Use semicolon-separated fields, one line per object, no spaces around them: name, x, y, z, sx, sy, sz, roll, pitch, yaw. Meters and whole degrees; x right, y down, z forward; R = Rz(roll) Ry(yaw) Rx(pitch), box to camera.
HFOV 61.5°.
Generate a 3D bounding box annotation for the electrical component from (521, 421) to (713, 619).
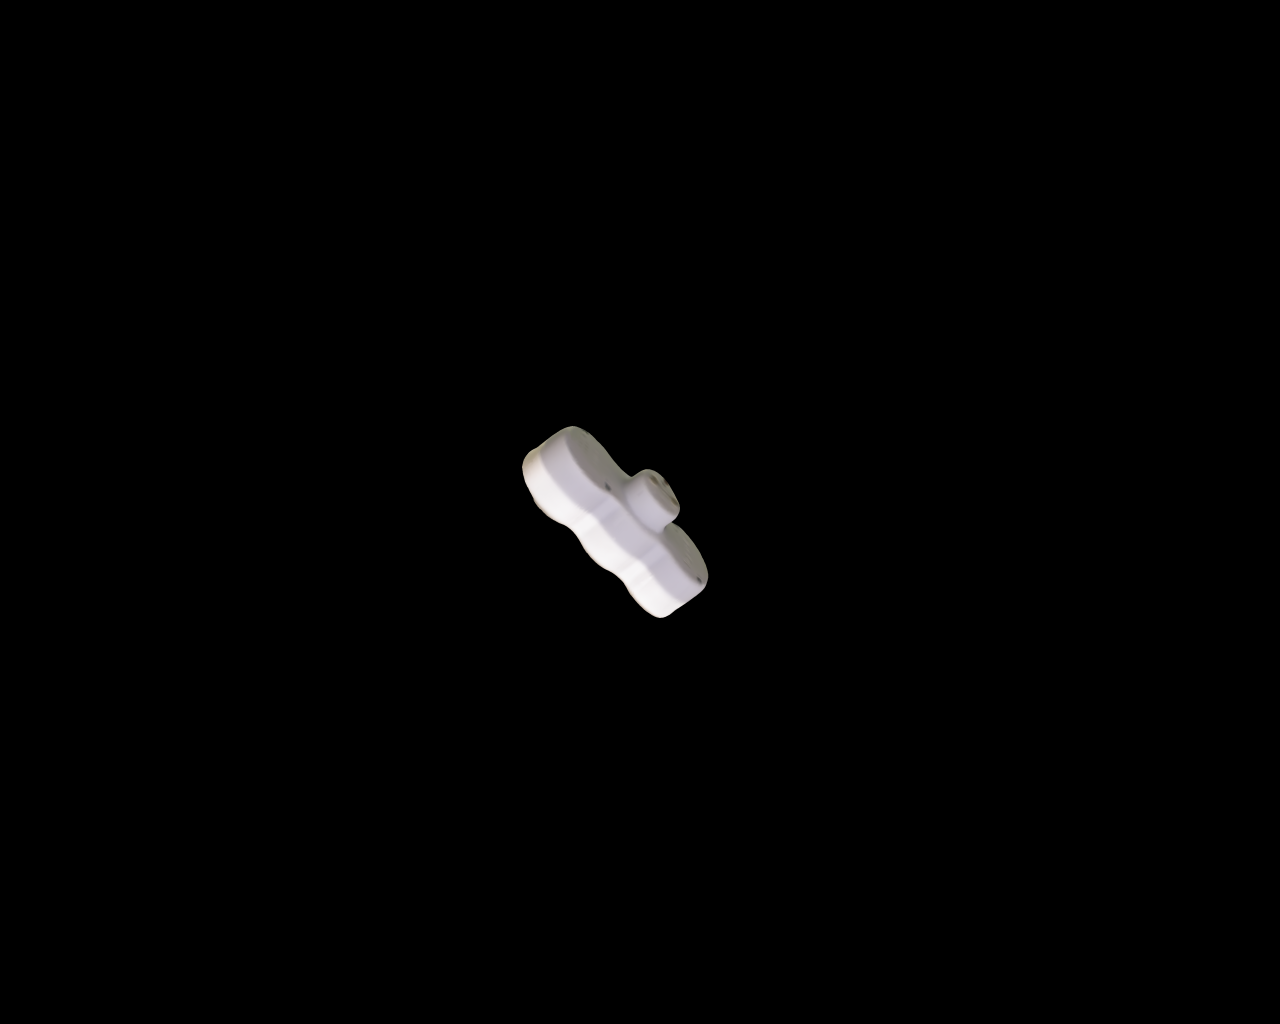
electrical component;0.001;-0.003;0.650;0.073;0.138;0.052;-36;24;18
